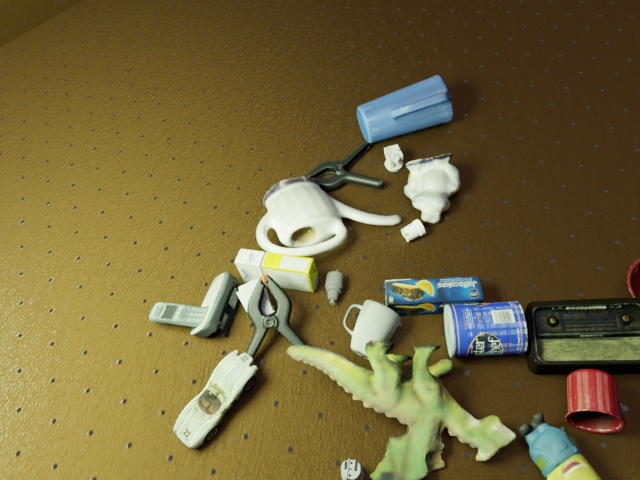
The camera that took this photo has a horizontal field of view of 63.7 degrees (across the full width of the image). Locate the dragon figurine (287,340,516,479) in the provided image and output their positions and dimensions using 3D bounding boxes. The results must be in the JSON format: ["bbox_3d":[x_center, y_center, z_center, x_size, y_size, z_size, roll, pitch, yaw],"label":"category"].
[{"bbox_3d":[0.137,0.316,0.930,0.410,0.120,0.247,1,66,4],"label":"dragon figurine"}]

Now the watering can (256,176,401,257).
[{"bbox_3d":[0.004,-0.063,1.254,0.349,0.101,0.229,-15,50,-18],"label":"watering can"}]

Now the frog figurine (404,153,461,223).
[{"bbox_3d":[0.279,-0.121,1.263,0.137,0.122,0.160,-9,88,-7],"label":"frog figurine"}]
